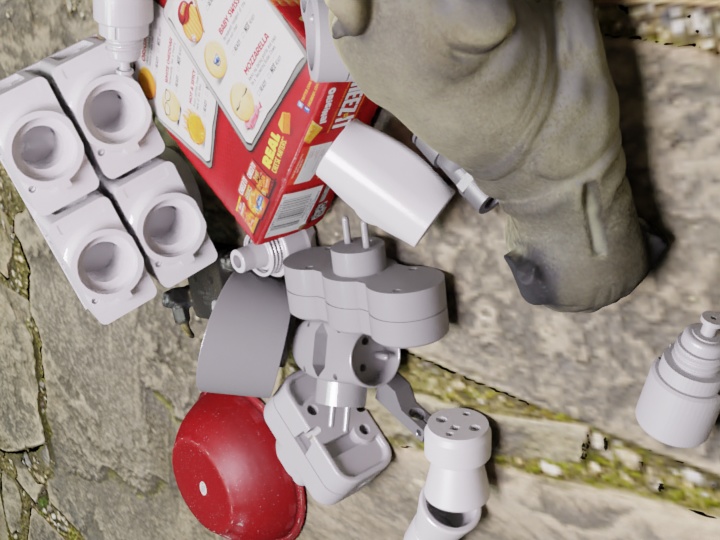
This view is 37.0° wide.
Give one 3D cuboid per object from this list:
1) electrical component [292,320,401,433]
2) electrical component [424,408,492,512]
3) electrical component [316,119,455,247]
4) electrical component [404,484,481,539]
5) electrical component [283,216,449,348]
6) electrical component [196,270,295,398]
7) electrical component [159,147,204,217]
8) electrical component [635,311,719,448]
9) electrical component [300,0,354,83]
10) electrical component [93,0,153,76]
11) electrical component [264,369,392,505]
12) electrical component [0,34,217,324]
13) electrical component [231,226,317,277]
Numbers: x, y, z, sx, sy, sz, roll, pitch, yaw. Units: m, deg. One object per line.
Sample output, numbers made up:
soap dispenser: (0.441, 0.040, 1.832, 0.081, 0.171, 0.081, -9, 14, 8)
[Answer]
electrical component: (-0.012, 0.075, 0.769, 0.077, 0.043, 0.079, 6, 91, 55)
electrical component: (0.065, 0.126, 0.715, 0.045, 0.045, 0.055, 22, 123, 43)
electrical component: (0.014, -0.050, 0.685, 0.077, 0.043, 0.079, 37, 168, 3)
electrical component: (0.055, 0.180, 0.758, 0.044, 0.044, 0.065, 48, 143, 24)
electrical component: (0.000, 0.000, 0.726, 0.138, 0.052, 0.073, 14, 118, 46)
electrical component: (-0.084, 0.048, 0.811, 0.099, 0.064, 0.099, -167, 90, -84)
electrical component: (-0.180, -0.055, 0.907, 0.099, 0.064, 0.099, 25, 126, 41)
electrical component: (0.171, 0.056, 0.556, 0.040, 0.040, 0.078, 37, 132, 34)
electrical component: (0.004, -0.169, 0.624, 0.052, 0.074, 0.138, 102, 163, -60)
electrical component: (-0.161, -0.171, 0.732, 0.040, 0.040, 0.078, 32, 129, 38)
electrical component: (-0.028, 0.126, 0.819, 0.095, 0.054, 0.059, 56, 141, 16)
electrical component: (-0.194, -0.065, 0.800, 0.060, 0.105, 0.186, 29, 146, 58)
electrical component: (-0.065, -0.015, 0.790, 0.043, 0.062, 0.043, 26, 126, 41)
